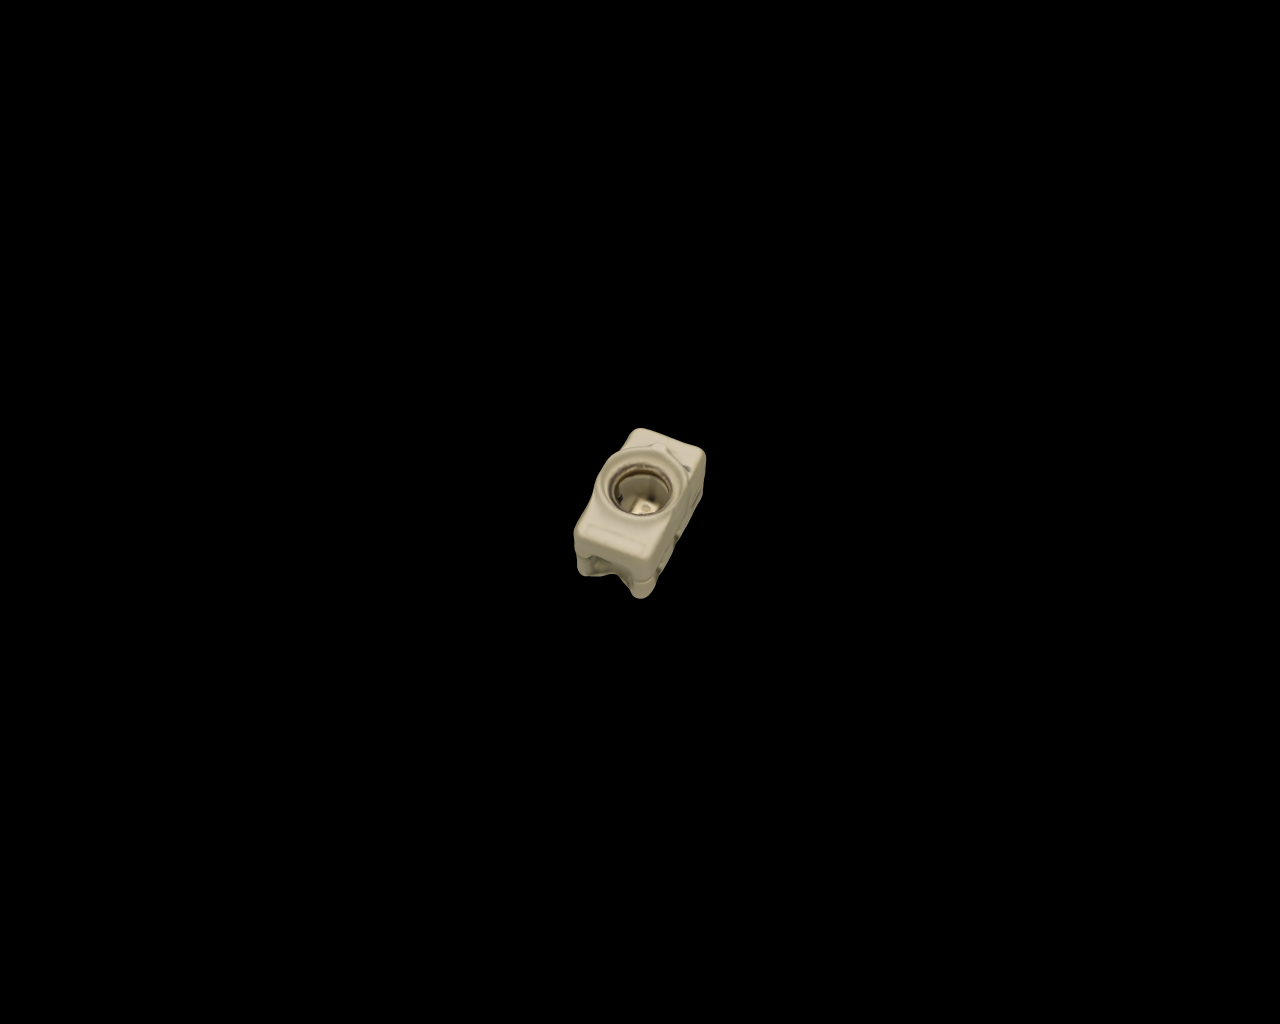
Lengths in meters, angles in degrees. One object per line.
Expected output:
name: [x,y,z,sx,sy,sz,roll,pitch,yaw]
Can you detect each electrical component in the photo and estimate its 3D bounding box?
electrical component: [0.001,-0.003,0.650,0.050,0.090,0.055,21,-32,14]
